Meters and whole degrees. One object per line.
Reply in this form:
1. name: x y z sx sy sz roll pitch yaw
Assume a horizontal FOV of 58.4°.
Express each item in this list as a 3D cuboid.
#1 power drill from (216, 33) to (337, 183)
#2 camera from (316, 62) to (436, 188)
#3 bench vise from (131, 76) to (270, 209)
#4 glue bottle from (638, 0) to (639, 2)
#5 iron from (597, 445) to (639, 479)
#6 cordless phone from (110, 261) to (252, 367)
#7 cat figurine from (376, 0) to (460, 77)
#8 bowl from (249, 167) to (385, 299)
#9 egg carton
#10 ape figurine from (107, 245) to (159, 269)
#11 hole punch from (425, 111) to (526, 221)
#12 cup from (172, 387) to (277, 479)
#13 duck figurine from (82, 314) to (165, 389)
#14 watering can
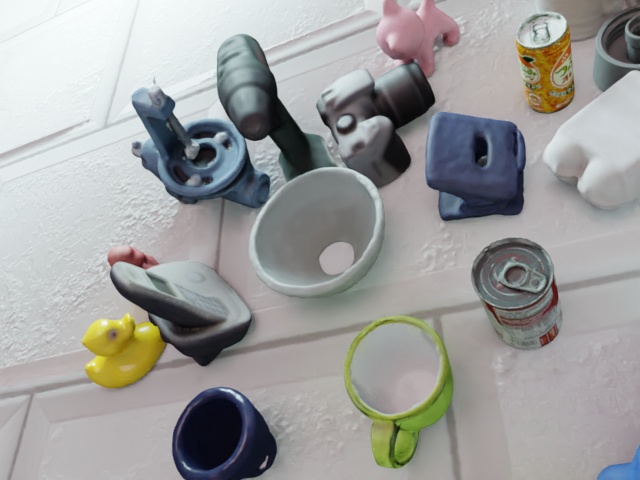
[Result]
1. power drill: -0.056 -0.147 0.707 0.075 0.209 0.229 -29 51 8
2. camera: 0.075 -0.161 0.717 0.136 0.101 0.143 -28 51 9
3. bench vise: -0.194 -0.115 0.752 0.206 0.220 0.121 -5 58 25
4. glue bottle: 0.384 -0.347 0.625 0.078 0.174 0.037 -16 54 19
5. iron: 0.311 0.183 0.342 0.257 0.142 0.119 29 77 38
6. cordless phone: -0.175 0.054 0.655 0.094 0.186 0.147 -48 50 -7
7. cat figurine: 0.121 -0.280 0.758 0.067 0.118 0.128 24 73 37
8. bowl: 0.006 0.002 0.664 0.167 0.075 0.167 -14 55 20
9. egg carton: 0.309 -0.100 0.573 0.150 0.070 0.107 -39 50 0
10. ape figurine: -0.243 0.039 0.762 0.076 0.092 0.077 -32 50 6
11. hole punch: 0.171 -0.086 0.624 0.100 0.091 0.108 -5 58 25
12. cup: -0.082 0.214 0.561 0.091 0.095 0.117 -20 53 15
13. duck figurine: -0.257 0.132 0.713 0.104 0.086 0.077 -39 50 1
14. watering can: 0.285 -0.339 0.659 0.172 0.195 0.101 23 73 37
